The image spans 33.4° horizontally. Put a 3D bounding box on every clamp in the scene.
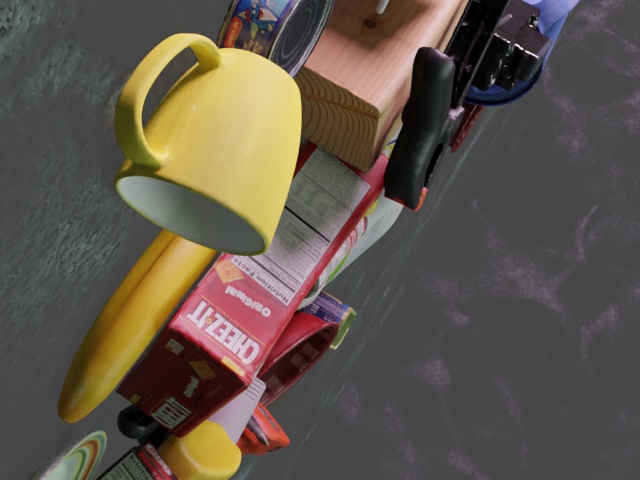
[{"bbox_3d":[0.081,-0.093,0.716,0.120,0.039,0.172,-47,164,-33],"label":"clamp"},{"bbox_3d":[-0.127,0.137,0.916,0.164,0.036,0.210,-51,170,-37],"label":"clamp"}]

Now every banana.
[{"bbox_3d":[-0.106,0.034,0.701,0.197,0.037,0.070,-54,168,-28],"label":"banana"}]

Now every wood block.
[{"bbox_3d":[0.053,-0.164,0.744,0.206,0.091,0.090,-55,169,-21],"label":"wood block"}]

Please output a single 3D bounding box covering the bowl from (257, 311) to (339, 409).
[{"bbox_3d":[-0.057,0.124,1.116,0.162,0.055,0.162,-40,164,-14],"label":"bowl"}]

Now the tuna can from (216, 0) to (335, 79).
[{"bbox_3d":[-0.025,-0.128,0.627,0.086,0.034,0.086,-56,170,-15],"label":"tuna can"}]

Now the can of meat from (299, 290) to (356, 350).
[{"bbox_3d":[-0.008,0.081,1.217,0.057,0.084,0.102,-58,171,-3],"label":"can of meat"}]

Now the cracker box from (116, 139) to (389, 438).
[{"bbox_3d":[-0.046,0.030,0.787,0.213,0.072,0.164,-55,-175,-31],"label":"cracker box"}]

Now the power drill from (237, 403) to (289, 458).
[{"bbox_3d":[-0.119,0.238,1.059,0.187,0.057,0.184,-39,167,-6],"label":"power drill"}]

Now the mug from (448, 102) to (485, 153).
[{"bbox_3d":[0.149,-0.171,1.246,0.093,0.081,0.117,-47,165,-53],"label":"mug"}]

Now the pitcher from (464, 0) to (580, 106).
[{"bbox_3d":[0.219,-0.262,1.168,0.242,0.149,0.145,-54,157,-46],"label":"pitcher"}]

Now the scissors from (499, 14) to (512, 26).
[{"bbox_3d":[0.079,-0.138,0.958,0.201,0.016,0.096,-33,-178,-1],"label":"scissors"}]

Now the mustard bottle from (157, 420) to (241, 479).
[{"bbox_3d":[-0.157,0.230,0.896,0.192,0.058,0.096,-42,169,12],"label":"mustard bottle"}]

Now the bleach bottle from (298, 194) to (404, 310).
[{"bbox_3d":[0.011,0.001,1.134,0.250,0.068,0.103,-43,163,-51],"label":"bleach bottle"}]

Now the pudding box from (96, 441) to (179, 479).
[{"bbox_3d":[-0.150,0.225,0.823,0.113,0.090,0.039,-41,168,8],"label":"pudding box"}]

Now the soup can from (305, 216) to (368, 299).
[{"bbox_3d":[-0.007,0.001,1.021,0.102,0.068,0.069,-50,167,-41],"label":"soup can"}]

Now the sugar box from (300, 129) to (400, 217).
[{"bbox_3d":[0.015,-0.070,0.898,0.093,0.048,0.176,-24,154,-23],"label":"sugar box"}]
